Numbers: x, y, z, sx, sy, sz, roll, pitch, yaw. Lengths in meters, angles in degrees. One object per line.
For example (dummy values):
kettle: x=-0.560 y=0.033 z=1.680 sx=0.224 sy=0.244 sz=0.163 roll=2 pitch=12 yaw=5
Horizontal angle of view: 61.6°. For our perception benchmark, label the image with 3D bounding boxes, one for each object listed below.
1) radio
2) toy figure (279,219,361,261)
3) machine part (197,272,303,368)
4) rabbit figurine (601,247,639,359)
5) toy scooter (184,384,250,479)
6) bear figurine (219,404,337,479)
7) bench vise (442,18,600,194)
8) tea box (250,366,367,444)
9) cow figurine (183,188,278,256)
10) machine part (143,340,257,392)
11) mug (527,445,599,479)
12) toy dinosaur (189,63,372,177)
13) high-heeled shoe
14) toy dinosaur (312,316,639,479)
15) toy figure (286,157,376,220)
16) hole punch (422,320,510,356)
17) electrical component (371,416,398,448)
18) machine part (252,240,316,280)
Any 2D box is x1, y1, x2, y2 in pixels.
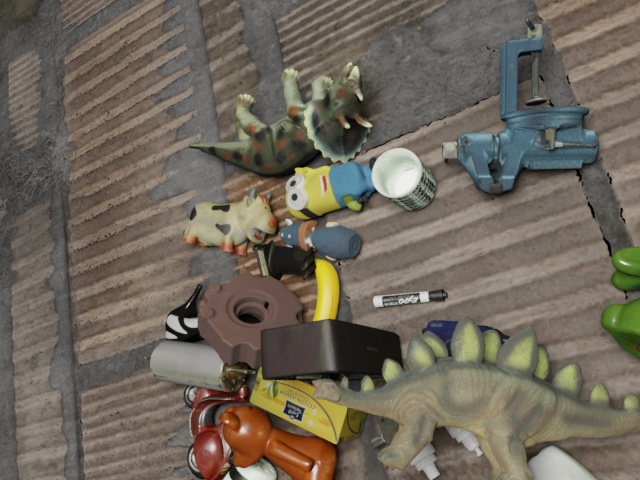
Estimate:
radio: x=0.021 y=0.170 z=0.799 sx=0.131 sy=0.229 sz=0.073 roll=-14 pitch=68 yaw=29
toy figure: x=-0.003 y=-0.001 z=0.950 sx=0.155 sy=0.057 sz=0.064 roll=11 pitch=78 yaw=34
machine part: x=-0.116 y=0.130 z=0.910 sx=0.180 sy=0.179 sz=0.056 roll=39 pitch=137 yaw=29
rabbit figurine: x=0.449 y=0.073 z=0.680 sx=0.159 sy=0.121 sz=0.170 roll=32 pitch=76 yaw=37
toy scooter: x=-0.176 y=0.325 z=0.956 sx=0.135 sy=0.075 sz=0.184 roll=-25 pitch=63 yaw=22
bear figurine: x=-0.076 y=0.342 z=0.841 sx=0.196 sy=0.120 sz=0.132 roll=19 pitch=77 yaw=-3
bench vise: x=0.290 y=-0.190 z=0.791 sx=0.224 sy=0.129 sz=0.240 roll=1 pitch=96 yaw=20
tea box: x=-0.015 y=0.259 z=0.872 sx=0.170 sy=0.098 sz=0.068 roll=17 pitch=87 yaw=28
cow figurine: x=-0.165 y=-0.037 z=1.032 sx=0.195 sy=0.085 sz=0.127 roll=8 pitch=88 yaw=30
machine part: x=-0.218 y=0.224 z=0.964 sx=0.243 sy=0.079 sz=0.079 roll=-2 pitch=77 yaw=30
mug: x=0.314 y=0.331 z=0.697 sx=0.109 sy=0.080 sz=0.107 roll=-46 pitch=51 yaw=17
toy dinosaur: x=-0.069 y=-0.189 z=1.001 sx=0.405 sy=0.131 sz=0.192 roll=-26 pitch=67 yaw=27
high-heeled shoe: x=-0.195 y=0.188 z=0.999 sx=0.249 sy=0.086 sz=0.145 roll=33 pitch=102 yaw=31
toy dinosaur: x=0.224 y=0.204 z=0.665 sx=0.472 sy=0.105 sz=0.198 roll=11 pitch=73 yaw=-3
toy figure: x=0.024 y=-0.085 z=0.943 sx=0.180 sy=0.089 sz=0.082 roll=-14 pitch=43 yaw=14
hole punch: x=0.201 y=0.175 z=0.784 sx=0.142 sy=0.092 sz=0.115 roll=2 pitch=75 yaw=32
electrical component: x=0.113 y=0.281 z=0.833 sx=0.094 sy=0.021 sz=0.063 roll=-38 pitch=46 yaw=16
machine part: x=-0.065 y=0.041 z=0.962 sx=0.139 sy=0.039 sz=0.084 roll=-3 pitch=102 yaw=43
